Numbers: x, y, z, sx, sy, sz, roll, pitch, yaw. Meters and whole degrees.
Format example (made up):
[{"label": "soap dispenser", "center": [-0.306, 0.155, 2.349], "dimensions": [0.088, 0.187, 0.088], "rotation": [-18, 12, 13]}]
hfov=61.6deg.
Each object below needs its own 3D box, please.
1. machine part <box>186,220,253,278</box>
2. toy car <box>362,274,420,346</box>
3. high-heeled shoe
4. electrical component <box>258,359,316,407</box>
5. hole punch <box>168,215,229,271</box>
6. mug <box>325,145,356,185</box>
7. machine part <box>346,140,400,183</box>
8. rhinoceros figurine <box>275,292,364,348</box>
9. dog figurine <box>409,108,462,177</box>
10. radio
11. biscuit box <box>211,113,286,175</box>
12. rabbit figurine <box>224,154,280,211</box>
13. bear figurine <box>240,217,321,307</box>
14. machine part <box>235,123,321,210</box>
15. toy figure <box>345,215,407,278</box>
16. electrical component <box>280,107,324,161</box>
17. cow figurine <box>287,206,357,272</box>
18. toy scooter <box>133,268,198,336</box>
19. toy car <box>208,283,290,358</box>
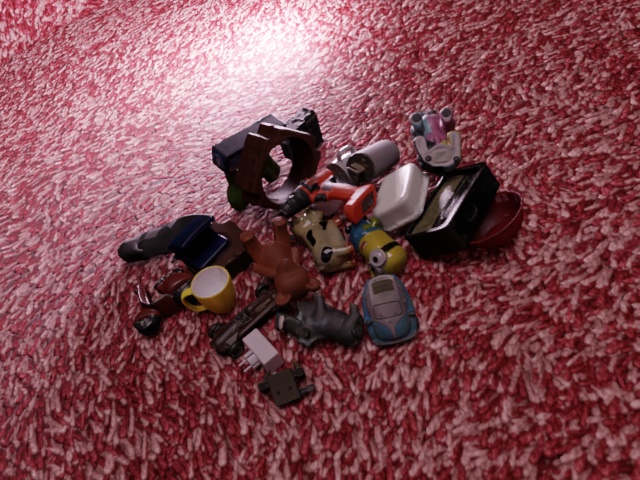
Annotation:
[{"label": "machine part", "center": [-0.252, 0.029, 1.322], "dimensions": [0.179, 0.056, 0.179], "rotation": [-9, 48, 10]}, {"label": "toy car", "center": [0.138, 0.125, 1.092], "dimensions": [0.109, 0.102, 0.162], "rotation": [-11, 50, 5]}, {"label": "high-heeled shoe", "center": [-0.402, -0.007, 1.409], "dimensions": [0.249, 0.086, 0.145], "rotation": [-25, 14, -29]}, {"label": "electrical component", "center": [-0.068, 0.282, 1.058], "dimensions": [0.102, 0.045, 0.078], "rotation": [-27, 76, -4]}, {"label": "hole punch", "center": [-0.298, -0.003, 1.271], "dimensions": [0.116, 0.092, 0.142], "rotation": [21, 63, 38]}, {"label": "mug", "center": [0.074, -0.197, 1.394], "dimensions": [0.081, 0.109, 0.107], "rotation": [19, 44, 35]}, {"label": "machine part", "center": [0.136, -0.198, 1.343], "dimensions": [0.079, 0.079, 0.243], "rotation": [12, 24, 25]}, {"label": "rhinoceros figurine", "center": [0.000, 0.174, 1.116], "dimensions": [0.191, 0.073, 0.112], "rotation": [7, 63, 19]}, {"label": "dog figurine", "center": [0.284, -0.242, 1.337], "dimensions": [0.109, 0.219, 0.191], "rotation": [-13, 86, 9]}, {"label": "radio", "center": [0.298, -0.069, 1.196], "dimensions": [0.131, 0.073, 0.229], "rotation": [-13, 36, 56]}, {"label": "biscuit box", "center": [-0.178, -0.243, 1.354], "dimensions": [0.063, 0.059, 0.203], "rotation": [39, 57, 25]}, {"label": "rabbit figurine", "center": [-0.192, -0.163, 1.426], "dimensions": [0.121, 0.159, 0.170], "rotation": [14, 70, 14]}, {"label": "bear figurine", "center": [-0.088, 0.050, 1.189], "dimensions": [0.120, 0.131, 0.196], "rotation": [-24, 29, -10]}, {"label": "machine part", "center": [-0.104, -0.181, 1.341], "dimensions": [0.087, 0.200, 0.201], "rotation": [26, 16, 40]}, {"label": "toy figure", "center": [0.125, 0.008, 1.214], "dimensions": [0.089, 0.082, 0.180], "rotation": [-27, 45, -7]}, {"label": "electrical component", "center": [-0.055, -0.284, 1.495], "dimensions": [0.058, 0.114, 0.134], "rotation": [21, 59, 35]}, {"label": "cow figurine", "center": [-0.003, -0.004, 1.262], "dimensions": [0.127, 0.085, 0.195], "rotation": [-17, 48, -7]}, {"label": "toy scooter", "center": [-0.371, 0.127, 1.261], "dimensions": [0.184, 0.075, 0.135], "rotation": [-40, 50, -12]}, {"label": "toy car", "center": [-0.154, 0.169, 1.175], "dimensions": [0.202, 0.053, 0.089], "rotation": [-41, 49, -18]}]
